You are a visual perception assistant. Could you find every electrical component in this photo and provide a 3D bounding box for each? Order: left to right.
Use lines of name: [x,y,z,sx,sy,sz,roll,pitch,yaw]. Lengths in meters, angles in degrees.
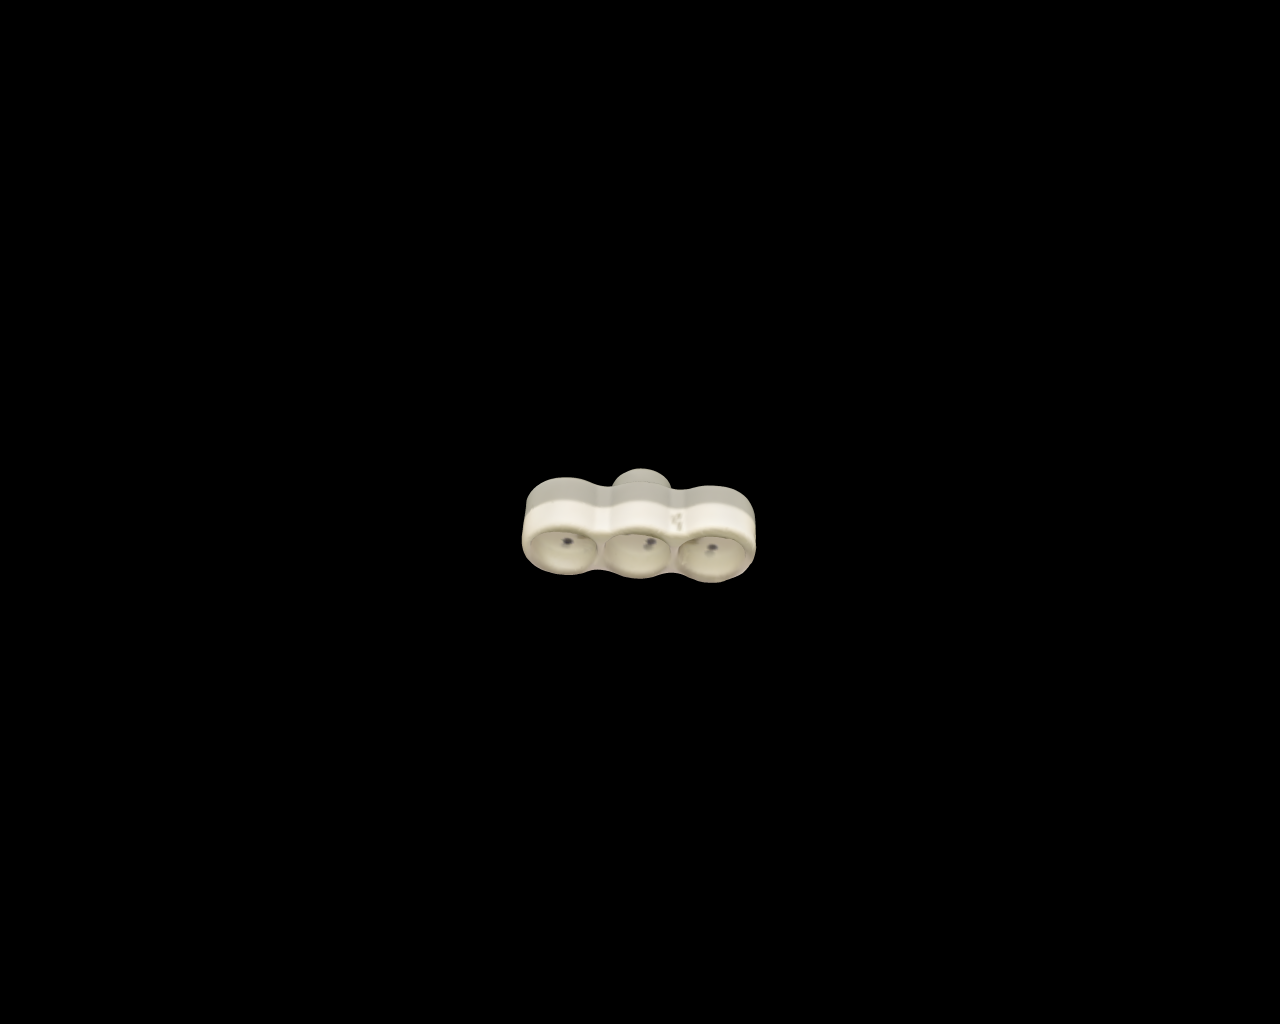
electrical component: [0.001,-0.003,0.650,0.138,0.074,0.052,2,-40,2]
